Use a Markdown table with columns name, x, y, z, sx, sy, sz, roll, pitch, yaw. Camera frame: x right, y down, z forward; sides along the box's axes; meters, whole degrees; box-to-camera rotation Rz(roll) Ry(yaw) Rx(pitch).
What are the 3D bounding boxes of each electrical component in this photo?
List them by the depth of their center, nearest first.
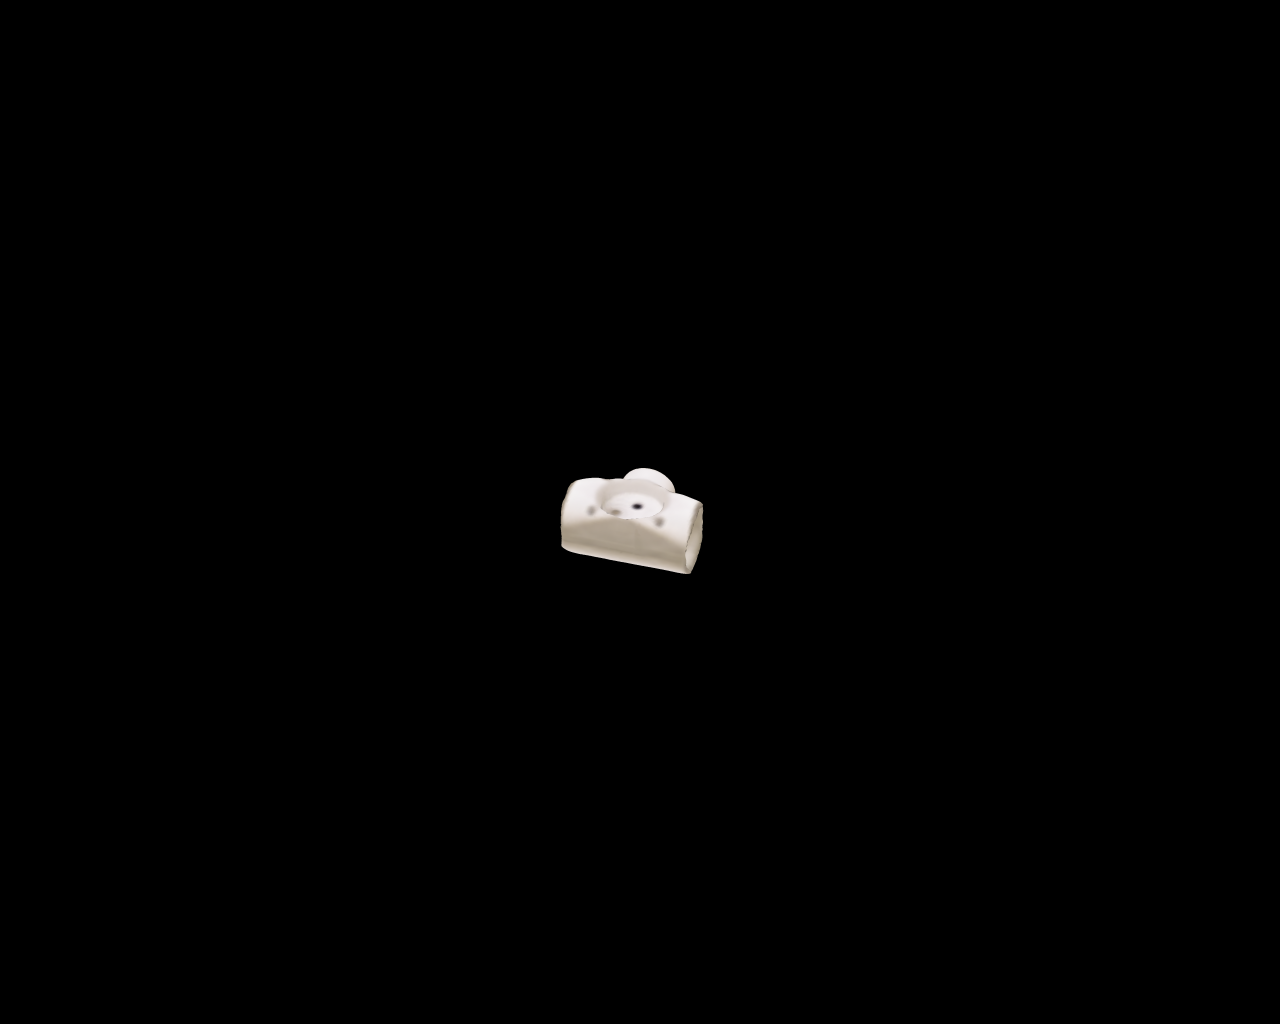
| name | x | y | z | sx | sy | sz | roll | pitch | yaw |
| --- | --- | --- | --- | --- | --- | --- | --- | --- | --- |
| electrical component | 0.001 | -0.003 | 0.650 | 0.077 | 0.044 | 0.079 | 11 | 40 | 13 |
